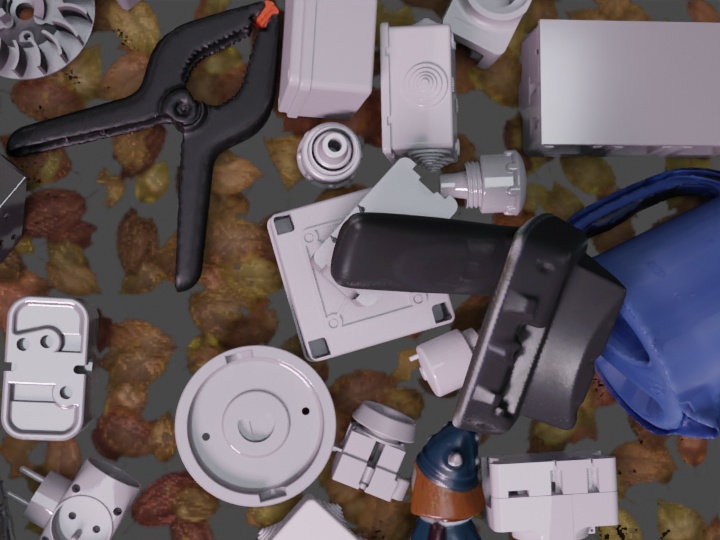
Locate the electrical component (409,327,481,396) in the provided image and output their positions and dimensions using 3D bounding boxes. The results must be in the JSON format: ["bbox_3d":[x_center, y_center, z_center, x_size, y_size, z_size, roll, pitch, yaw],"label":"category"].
[{"bbox_3d":[0.077,0.061,0.776,0.078,0.040,0.040,-23,90,-7],"label":"electrical component"}]

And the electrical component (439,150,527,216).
[{"bbox_3d":[0.088,-0.062,0.781,0.062,0.048,0.048,-3,88,1],"label":"electrical component"}]

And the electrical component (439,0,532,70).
[{"bbox_3d":[0.096,-0.200,0.780,0.050,0.056,0.089,26,86,-4],"label":"electrical component"}]

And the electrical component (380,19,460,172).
[{"bbox_3d":[0.043,-0.120,0.752,0.048,0.100,0.099,-1,88,7],"label":"electrical component"}]

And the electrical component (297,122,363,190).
[{"bbox_3d":[-0.020,-0.084,0.761,0.048,0.062,0.048,0,88,-5],"label":"electrical component"}]

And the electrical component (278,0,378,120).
[{"bbox_3d":[-0.022,-0.166,0.742,0.056,0.109,0.108,4,87,-8],"label":"electrical component"}]

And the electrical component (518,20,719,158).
[{"bbox_3d":[0.197,-0.130,0.784,0.150,0.062,0.089,0,88,-5],"label":"electrical component"}]

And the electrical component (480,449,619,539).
[{"bbox_3d":[0.135,0.162,0.772,0.089,0.050,0.055,-2,88,-5],"label":"electrical component"}]

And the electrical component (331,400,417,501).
[{"bbox_3d":[0.011,0.126,0.765,0.066,0.048,0.055,22,93,-4],"label":"electrical component"}]

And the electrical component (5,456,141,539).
[{"bbox_3d":[-0.205,0.164,0.743,0.079,0.044,0.077,30,85,-4],"label":"electrical component"}]

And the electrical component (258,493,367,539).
[{"bbox_3d":[-0.033,0.217,0.755,0.100,0.048,0.099,43,85,-2],"label":"electrical component"}]

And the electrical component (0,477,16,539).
[{"bbox_3d":[-0.260,0.200,0.705,0.056,0.109,0.108,-12,89,-8],"label":"electrical component"}]

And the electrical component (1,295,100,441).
[{"bbox_3d":[-0.211,0.066,0.739,0.054,0.059,0.095,3,87,-5],"label":"electrical component"}]

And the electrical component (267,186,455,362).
[{"bbox_3d":[0.000,0.000,0.763,0.109,0.056,0.108,-16,89,-6],"label":"electrical component"}]

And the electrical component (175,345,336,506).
[{"bbox_3d":[-0.073,0.105,0.750,0.108,0.060,0.108,0,88,-6],"label":"electrical component"}]

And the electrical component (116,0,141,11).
[{"bbox_3d":[-0.153,-0.241,0.756,0.096,0.061,0.061,-42,92,-5],"label":"electrical component"}]

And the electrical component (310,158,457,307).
[{"bbox_3d":[0.014,-0.023,0.707,0.050,0.056,0.089,42,84,-2],"label":"electrical component"}]
